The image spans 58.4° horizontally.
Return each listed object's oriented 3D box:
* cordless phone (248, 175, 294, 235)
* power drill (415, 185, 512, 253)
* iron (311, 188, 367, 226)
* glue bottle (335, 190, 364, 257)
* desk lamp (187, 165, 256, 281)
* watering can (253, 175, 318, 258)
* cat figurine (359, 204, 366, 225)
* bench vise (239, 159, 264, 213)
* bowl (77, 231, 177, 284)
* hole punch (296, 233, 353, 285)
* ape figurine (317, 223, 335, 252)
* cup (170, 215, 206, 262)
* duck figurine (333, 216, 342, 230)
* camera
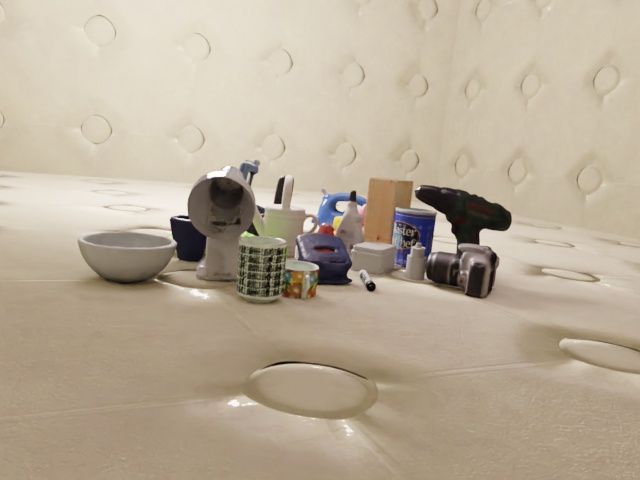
[{"bbox_3d":[-0.131,-0.085,1.547,0.093,0.185,0.148,13,12,39],"label":"cordless phone"},{"bbox_3d":[0.317,-0.014,1.311,0.230,0.208,0.075,5,9,-7],"label":"power drill"},{"bbox_3d":[0.108,-0.085,1.847,0.258,0.141,0.119,7,9,9],"label":"iron"},{"bbox_3d":[0.075,-0.036,1.408,0.077,0.173,0.037,11,10,28],"label":"glue bottle"},{"bbox_3d":[-0.182,-0.032,1.084,0.118,0.213,0.203,5,9,-5],"label":"desk lamp"},{"bbox_3d":[-0.093,-0.061,1.392,0.173,0.194,0.100,2,10,-24],"label":"watering can"},{"bbox_3d":[0.128,-0.047,1.693,0.067,0.118,0.127,0,11,-32],"label":"cat figurine"},{"bbox_3d":[-0.217,-0.110,1.540,0.121,0.220,0.208,10,10,25],"label":"bench vise"},{"bbox_3d":[-0.339,0.034,1.011,0.167,0.075,0.167,6,9,-1],"label":"bowl"},{"bbox_3d":[0.008,0.038,1.162,0.109,0.091,0.101,3,10,-20],"label":"hole punch"},{"bbox_3d":[0.013,0.005,1.370,0.076,0.092,0.078,7,9,6],"label":"ape figurine"},{"bbox_3d":[-0.271,-0.004,1.231,0.091,0.095,0.118,9,9,20],"label":"cup"},{"bbox_3d":[0.052,-0.025,1.603,0.104,0.086,0.078,8,9,15],"label":"duck figurine"},{"bbox_3d":[0.304,0.054,1.221,0.136,0.101,0.143,10,10,23],"label":"camera"}]
